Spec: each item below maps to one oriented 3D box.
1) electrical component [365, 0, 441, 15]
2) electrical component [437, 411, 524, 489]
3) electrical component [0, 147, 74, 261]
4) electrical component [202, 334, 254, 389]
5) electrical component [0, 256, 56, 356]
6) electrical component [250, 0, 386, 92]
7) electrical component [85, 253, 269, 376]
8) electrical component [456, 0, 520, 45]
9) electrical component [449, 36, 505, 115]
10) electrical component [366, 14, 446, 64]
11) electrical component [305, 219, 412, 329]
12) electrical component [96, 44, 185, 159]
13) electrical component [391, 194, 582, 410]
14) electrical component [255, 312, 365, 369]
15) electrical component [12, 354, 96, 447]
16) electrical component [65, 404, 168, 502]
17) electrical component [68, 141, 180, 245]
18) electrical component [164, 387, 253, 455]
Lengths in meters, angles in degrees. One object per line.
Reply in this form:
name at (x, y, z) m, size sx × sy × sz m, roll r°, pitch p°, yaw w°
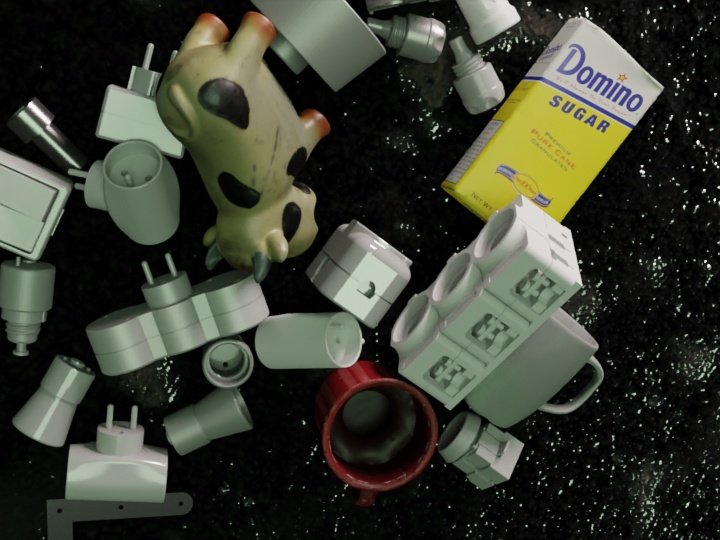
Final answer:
electrical component at (0.038, -0.231, 0.805) m, size 0.062 × 0.096 × 0.061 m, roll -13°, pitch 100°, yaw -9°
electrical component at (0.100, 0.152, 0.916) m, size 0.055 × 0.066 × 0.048 m, roll 36°, pitch 57°, yaw -8°
electrical component at (-0.269, -0.055, 0.794) m, size 0.096 × 0.061 × 0.061 m, roll 25°, pitch 95°, yaw -15°
electrical component at (-0.107, 0.069, 0.860) m, size 0.040 × 0.046 × 0.040 m, roll -2°, pitch 101°, yaw -11°
electrical component at (-0.257, 0.027, 0.824) m, size 0.040 × 0.040 × 0.078 m, roll 6°, pitch 100°, yaw -13°
electrical component at (-0.039, -0.180, 0.796) m, size 0.060 × 0.108 × 0.108 m, roll -43°, pitch 106°, yaw 5°
electrical component at (-0.147, 0.024, 0.840) m, size 0.138 × 0.052 × 0.073 m, roll -20°, pitch 104°, yaw -7°
electrical component at (0.099, -0.208, 0.853) m, size 0.040 × 0.040 × 0.046 m, roll -31°, pitch 100°, yaw -4°
electrical component at (0.090, -0.158, 0.863) m, size 0.035 × 0.035 × 0.061 m, roll -30°, pitch 104°, yaw -5°
electrical component at (0.035, -0.185, 0.846) m, size 0.061 × 0.035 × 0.035 m, roll 13°, pitch 98°, yaw -11°
electrical component at (0.000, 0.000, 0.843) m, size 0.054 × 0.095 × 0.059 m, roll 36°, pitch 92°, yaw -16°
electrical component at (-0.157, -0.130, 0.810) m, size 0.066 × 0.047 × 0.076 m, roll 14°, pitch 98°, yaw -14°
electrical component at (0.095, 0.022, 0.845) m, size 0.062 × 0.089 × 0.150 m, roll 35°, pitch 116°, yaw -15°
electrical component at (-0.030, 0.057, 0.865) m, size 0.079 × 0.077 × 0.043 m, roll 5°, pitch 82°, yaw -50°
electrical component at (-0.237, 0.100, 0.843) m, size 0.044 × 0.044 × 0.065 m, roll 30°, pitch 89°, yaw -16°
electrical component at (-0.193, 0.145, 0.858) m, size 0.077 × 0.044 × 0.079 m, roll 5°, pitch 100°, yaw -13°
electrical component at (-0.180, -0.061, 0.806) m, size 0.079 × 0.077 × 0.043 m, roll 13°, pitch 61°, yaw 8°
electrical component at (-0.125, 0.122, 0.870) m, size 0.065 × 0.044 × 0.044 m, roll -26°, pitch 105°, yaw -1°
